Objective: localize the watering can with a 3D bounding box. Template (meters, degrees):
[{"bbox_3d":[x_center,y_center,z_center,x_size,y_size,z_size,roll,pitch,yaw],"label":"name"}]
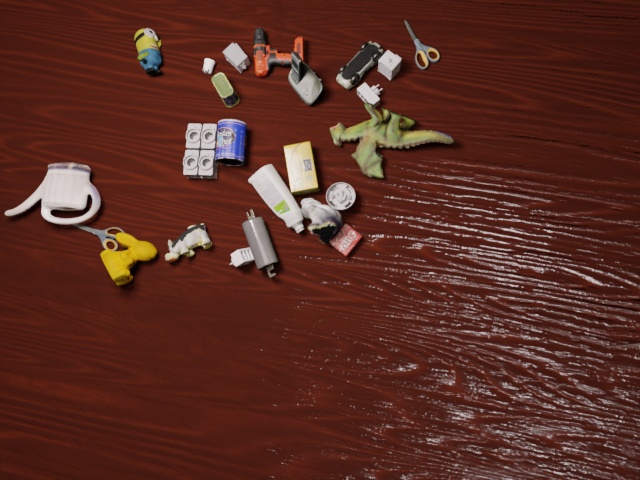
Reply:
[{"bbox_3d":[-0.941,-0.169,1.825,0.348,0.103,0.226,3,80,5],"label":"watering can"}]

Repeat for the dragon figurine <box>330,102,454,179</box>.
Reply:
[{"bbox_3d":[0.224,-0.327,1.774,0.412,0.123,0.241,27,101,10],"label":"dragon figurine"}]

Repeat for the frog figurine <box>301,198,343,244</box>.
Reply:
[{"bbox_3d":[0.005,-0.087,1.730,0.120,0.136,0.163,-44,42,32],"label":"frog figurine"}]
